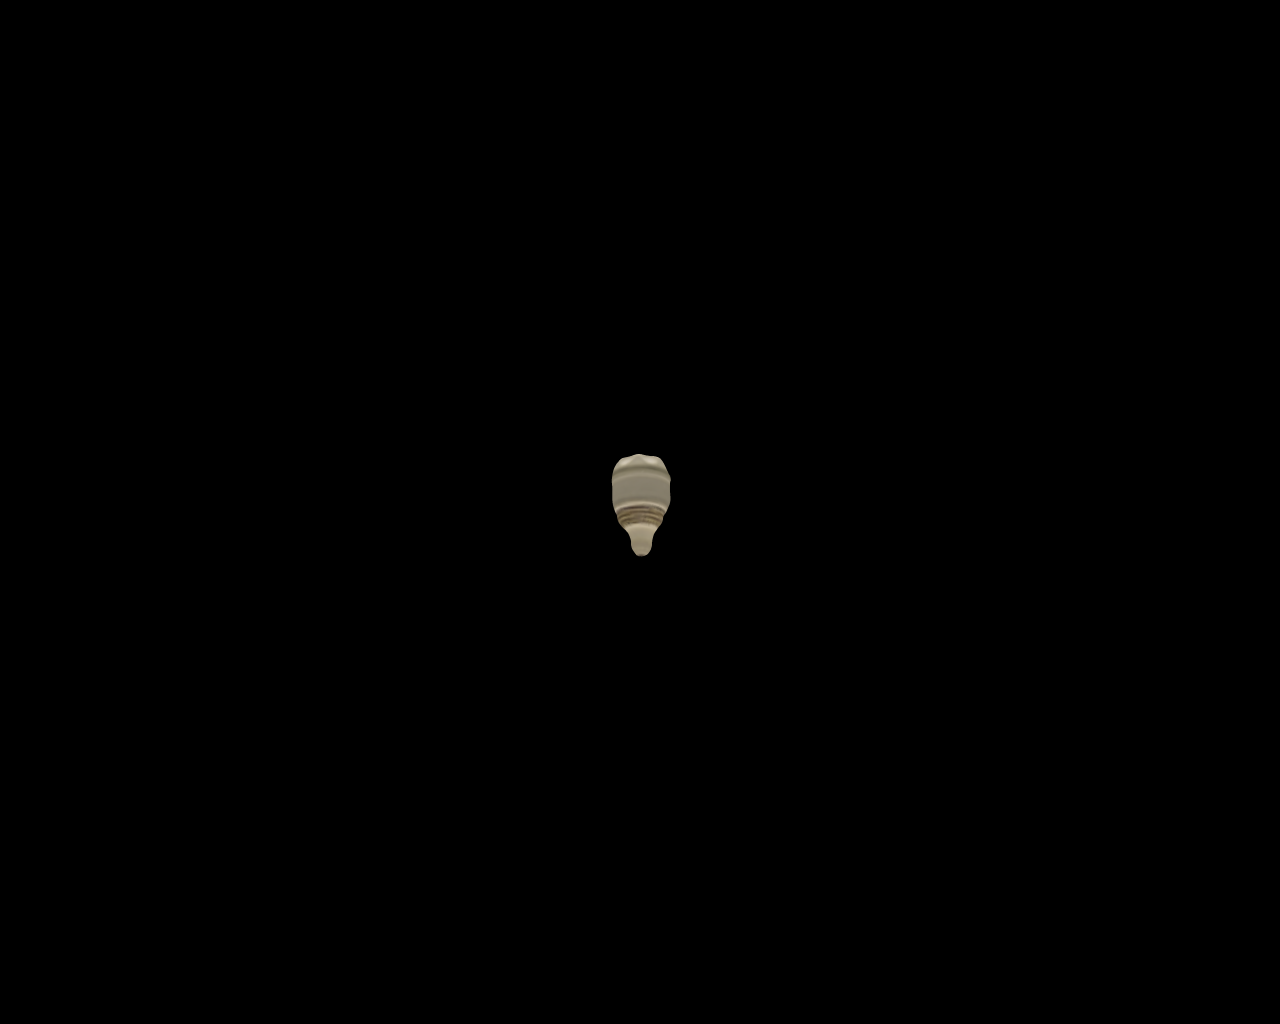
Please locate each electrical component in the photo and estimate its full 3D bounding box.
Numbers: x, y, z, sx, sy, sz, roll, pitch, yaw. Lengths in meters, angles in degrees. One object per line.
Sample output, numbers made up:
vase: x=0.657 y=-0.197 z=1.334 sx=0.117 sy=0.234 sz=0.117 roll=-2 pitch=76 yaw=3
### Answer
electrical component: x=0.001 y=-0.003 z=0.650 sx=0.035 sy=0.061 sz=0.035 roll=0 pitch=-18 yaw=0
